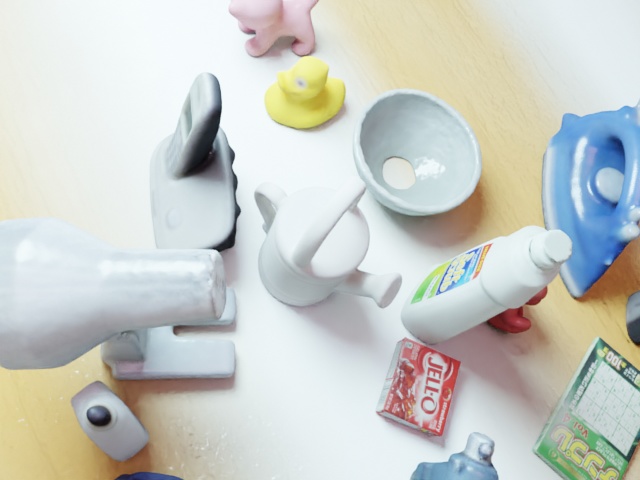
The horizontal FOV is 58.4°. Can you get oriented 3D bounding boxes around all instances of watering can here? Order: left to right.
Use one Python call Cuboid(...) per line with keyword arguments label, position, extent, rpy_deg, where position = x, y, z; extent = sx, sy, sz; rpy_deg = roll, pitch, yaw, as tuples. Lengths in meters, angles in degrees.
Cuboid(label="watering can", position=(0.007, 0.000, 0.584), extent=(0.173, 0.194, 0.101), rpy_deg=(21, 67, -7))

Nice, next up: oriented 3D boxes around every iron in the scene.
Cuboid(label="iron", position=(0.374, -0.063, 0.737), extent=(0.119, 0.141, 0.258), rpy_deg=(14, 68, -10))

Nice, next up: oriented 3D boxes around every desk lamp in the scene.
Cuboid(label="desk lamp", position=(-0.166, 0.058, 0.505), extent=(0.203, 0.213, 0.118), rpy_deg=(2, 70, -14))

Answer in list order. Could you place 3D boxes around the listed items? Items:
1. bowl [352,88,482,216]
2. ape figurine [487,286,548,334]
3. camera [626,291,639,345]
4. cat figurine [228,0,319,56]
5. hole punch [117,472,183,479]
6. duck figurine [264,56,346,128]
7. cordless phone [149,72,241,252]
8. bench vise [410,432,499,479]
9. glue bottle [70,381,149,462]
Cuboid(label="bowl", position=(0.111, -0.098, 0.713), extent=(0.168, 0.074, 0.167), rpy_deg=(5, 70, -14))
Cuboid(label="ape figurine", position=(0.233, 0.066, 0.679), extent=(0.076, 0.092, 0.078), rpy_deg=(24, 66, -6))
Cuboid(label="camera", position=(0.473, 0.135, 0.716), extent=(0.143, 0.100, 0.137), rpy_deg=(23, 67, -7))
Cuboid(label="cat figurine", position=(-0.058, -0.289, 0.711), extent=(0.128, 0.117, 0.067), rpy_deg=(-11, 74, -19))
Cuboid(label="hole punch", position=(-0.146, 0.262, 0.505), extent=(0.109, 0.091, 0.101), rpy_deg=(15, 68, -10))
Cuboid(label="duck figurine", position=(-0.013, -0.191, 0.706), extent=(0.105, 0.086, 0.077), rpy_deg=(-10, 74, -18))
Cuboid(label="cordless phone", position=(-0.124, -0.068, 0.577), extent=(0.094, 0.185, 0.147), rpy_deg=(-7, 73, -17))
Cuboid(label="bench vise", position=(0.129, 0.280, 0.504), extent=(0.122, 0.219, 0.207), rpy_deg=(2, 70, -15))
Cuboid(label="glue bottle", position=(-0.183, 0.152, 0.489), extent=(0.037, 0.173, 0.078), rpy_deg=(-40, 85, -24))
